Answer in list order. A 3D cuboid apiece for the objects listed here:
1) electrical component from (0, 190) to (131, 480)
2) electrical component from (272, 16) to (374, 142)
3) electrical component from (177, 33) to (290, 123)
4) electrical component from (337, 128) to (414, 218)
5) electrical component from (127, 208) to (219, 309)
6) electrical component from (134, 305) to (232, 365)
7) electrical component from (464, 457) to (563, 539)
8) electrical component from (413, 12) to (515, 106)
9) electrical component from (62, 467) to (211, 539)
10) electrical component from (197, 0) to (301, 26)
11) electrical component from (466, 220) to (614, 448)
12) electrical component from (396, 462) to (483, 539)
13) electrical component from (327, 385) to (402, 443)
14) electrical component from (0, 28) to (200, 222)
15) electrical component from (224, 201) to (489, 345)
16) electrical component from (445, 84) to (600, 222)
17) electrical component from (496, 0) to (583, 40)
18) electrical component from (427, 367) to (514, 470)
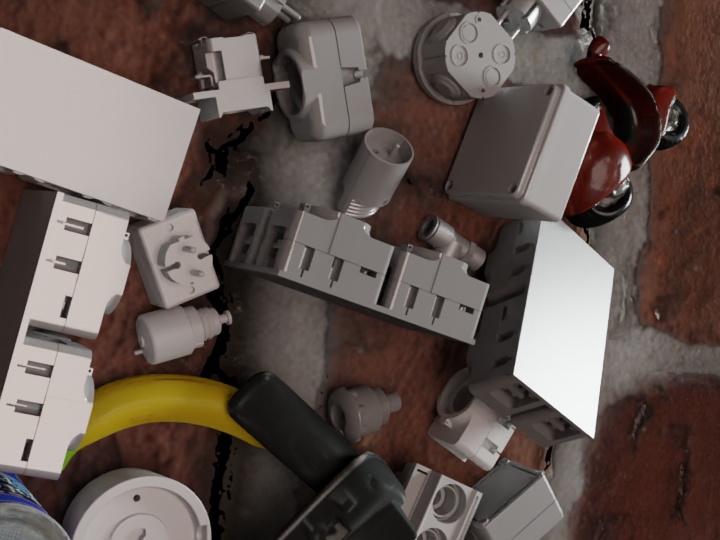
[{"bbox_3d":[-0.221,0.042,0.755,0.060,0.105,0.186,16,87,-29],"label":"electrical component"},{"bbox_3d":[-0.032,-0.153,0.872,0.059,0.054,0.095,-14,101,-27],"label":"electrical component"},{"bbox_3d":[-0.102,-0.151,0.841,0.081,0.042,0.063,-13,97,-28],"label":"electrical component"},{"bbox_3d":[0.010,-0.074,0.896,0.043,0.081,0.043,14,46,-15],"label":"electrical component"},{"bbox_3d":[-0.136,-0.008,0.814,0.047,0.077,0.065,-23,105,-26],"label":"electrical component"},{"bbox_3d":[-0.138,0.047,0.839,0.078,0.040,0.040,-15,102,-27],"label":"electrical component"},{"bbox_3d":[0.140,0.223,0.997,0.096,0.062,0.061,-35,110,-22],"label":"electrical component"},{"bbox_3d":[0.091,-0.185,0.939,0.080,0.051,0.080,-3,96,-29],"label":"electrical component"},{"bbox_3d":[-0.175,0.203,0.821,0.108,0.060,0.108,-3,96,-29],"label":"electrical component"},{"bbox_3d":[-0.080,-0.215,0.833,0.077,0.066,0.047,32,79,-27],"label":"electrical component"},{"bbox_3d":[0.161,0.051,0.958,0.105,0.060,0.186,38,48,-26],"label":"electrical component"},{"bbox_3d":[0.047,0.236,0.945,0.079,0.063,0.121,29,80,-28],"label":"electrical component"},{"bbox_3d":[0.006,0.120,0.924,0.062,0.048,0.048,-11,100,-34],"label":"electrical component"},{"bbox_3d":[-0.206,-0.101,0.776,0.150,0.062,0.089,20,85,-29],"label":"electrical component"},{"bbox_3d":[0.000,0.000,0.874,0.186,0.105,0.060,21,84,-29],"label":"electrical component"},{"bbox_3d":[0.140,-0.102,0.942,0.056,0.109,0.108,25,82,-31],"label":"electrical component"},{"bbox_3d":[0.149,-0.239,0.969,0.066,0.047,0.076,45,74,-25],"label":"electrical component"},{"bbox_3d":[0.108,0.126,0.977,0.056,0.050,0.089,40,75,-26],"label":"electrical component"}]
